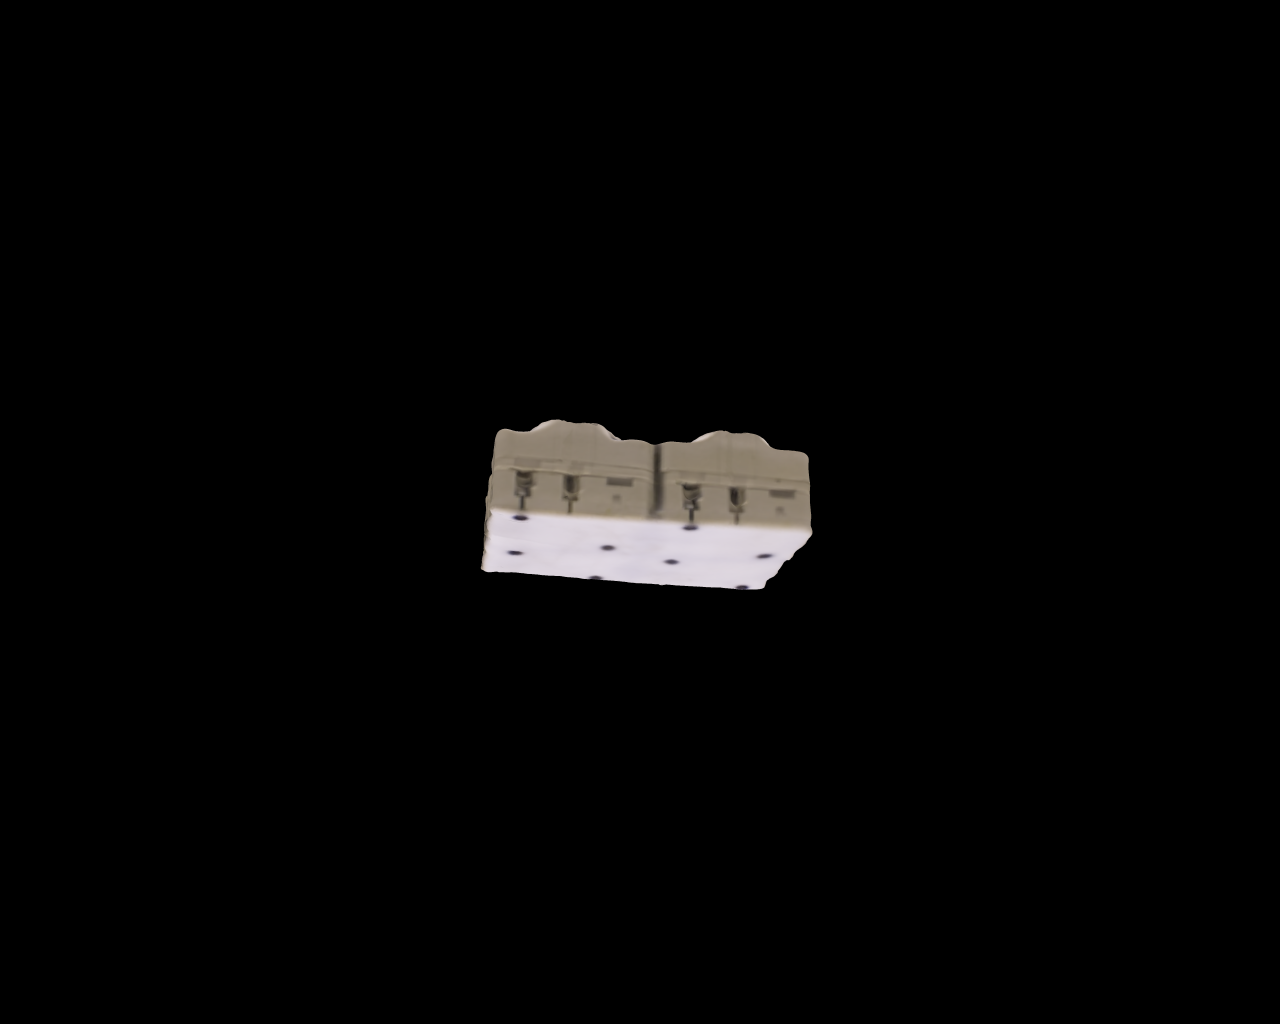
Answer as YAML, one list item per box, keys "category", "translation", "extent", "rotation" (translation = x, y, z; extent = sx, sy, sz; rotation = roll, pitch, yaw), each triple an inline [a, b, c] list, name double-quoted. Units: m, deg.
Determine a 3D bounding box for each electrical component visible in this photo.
- category: "electrical component"
  translation: [0.001, -0.003, 0.650]
  extent: [0.186, 0.060, 0.105]
  rotation: [4, -23, -9]
